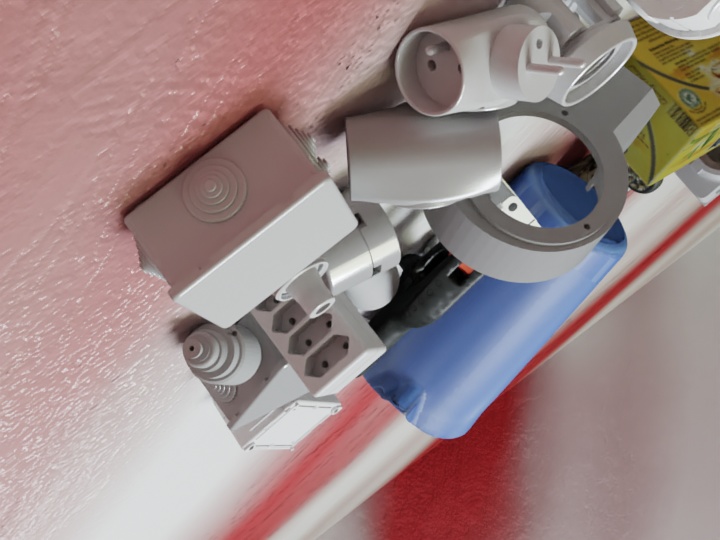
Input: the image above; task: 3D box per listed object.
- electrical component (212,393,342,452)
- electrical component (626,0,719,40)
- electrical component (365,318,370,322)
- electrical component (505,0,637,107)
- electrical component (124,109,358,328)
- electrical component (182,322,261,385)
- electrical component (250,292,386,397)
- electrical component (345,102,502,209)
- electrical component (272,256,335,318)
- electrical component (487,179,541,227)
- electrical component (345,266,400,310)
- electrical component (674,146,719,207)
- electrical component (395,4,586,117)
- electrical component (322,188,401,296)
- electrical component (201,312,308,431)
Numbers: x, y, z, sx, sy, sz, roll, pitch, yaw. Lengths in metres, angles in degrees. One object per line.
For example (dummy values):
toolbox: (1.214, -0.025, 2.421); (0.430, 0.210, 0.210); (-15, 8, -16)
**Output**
electrical component: (-0.071, 0.102, 0.857); (0.062, 0.061, 0.096); (-42, 157, 14)
electrical component: (0.178, -0.167, 0.578); (0.080, 0.080, 0.051); (-45, 159, 25)
electrical component: (-0.013, 0.058, 0.882); (0.043, 0.043, 0.081); (-41, 166, 9)
electrical component: (0.112, -0.127, 0.584); (0.058, 0.057, 0.078); (-29, 163, -31)
electrical component: (-0.055, -0.023, 0.515); (0.100, 0.048, 0.099); (-38, 166, -1)
electrical component: (-0.091, 0.052, 0.678); (0.040, 0.040, 0.078); (-40, 165, 6)
electrical component: (-0.023, 0.034, 0.701); (0.047, 0.083, 0.076); (-42, 165, 14)
electrical component: (0.031, -0.067, 0.571); (0.077, 0.044, 0.079); (-4, -156, -1)
electrical component: (-0.039, -0.003, 0.592); (0.043, 0.062, 0.043); (-36, 166, -11)
electrical component: (0.094, -0.041, 0.768); (0.042, 0.063, 0.081); (-40, 124, 9)
electrical component: (0.000, 0.000, 0.742); (0.044, 0.044, 0.065); (-39, 161, 1)
electrical component: (0.341, -0.159, 0.947); (0.186, 0.105, 0.060); (-42, 165, 14)
electrical component: (0.072, -0.103, 0.532); (0.077, 0.079, 0.044); (-25, 120, -42)
electrical component: (-0.011, -0.016, 0.639); (0.047, 0.055, 0.055); (-30, 164, -18)
electrical component: (-0.057, 0.059, 0.766); (0.100, 0.048, 0.099); (-22, 159, -47)
